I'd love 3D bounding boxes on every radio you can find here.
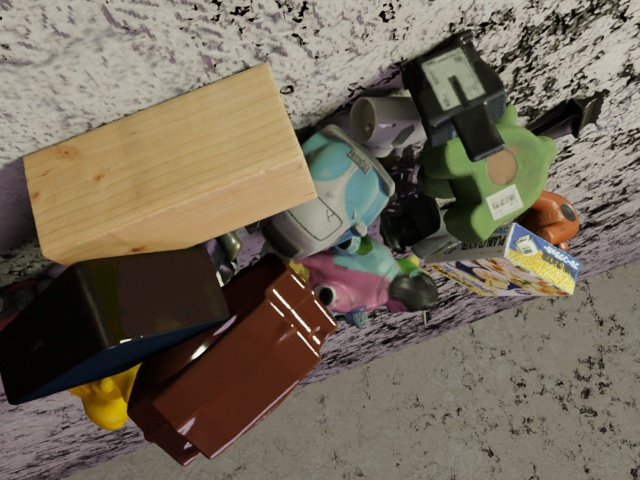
[{"bbox_3d":[-0.195,0.081,0.494,0.230,0.073,0.131,-28,168,40],"label":"radio"}]

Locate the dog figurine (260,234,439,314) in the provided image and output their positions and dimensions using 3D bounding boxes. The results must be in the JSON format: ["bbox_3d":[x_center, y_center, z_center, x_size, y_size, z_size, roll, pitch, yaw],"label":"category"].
[{"bbox_3d":[0.051,0.043,0.722,0.192,0.108,0.219,16,180,40],"label":"dog figurine"}]

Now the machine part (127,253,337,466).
[{"bbox_3d":[-0.089,0.112,0.550,0.201,0.087,0.201,-43,-167,-6],"label":"machine part"}]

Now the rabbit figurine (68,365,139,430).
[{"bbox_3d":[-0.327,0.222,0.835,0.122,0.162,0.173,-72,-173,-65],"label":"rabbit figurine"}]

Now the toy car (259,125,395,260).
[{"bbox_3d":[-0.013,-0.032,0.539,0.103,0.109,0.161,-48,-172,-38],"label":"toy car"}]

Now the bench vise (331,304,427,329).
[{"bbox_3d":[0.068,0.101,0.956,0.241,0.129,0.223,-7,171,12],"label":"bench vise"}]

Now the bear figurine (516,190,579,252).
[{"bbox_3d":[0.378,-0.012,1.014,0.132,0.120,0.196,-3,159,-33],"label":"bear figurine"}]

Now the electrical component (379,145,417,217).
[{"bbox_3d":[0.093,-0.071,0.644,0.045,0.078,0.102,-3,159,9],"label":"electrical component"}]

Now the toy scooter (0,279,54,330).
[{"bbox_3d":[-0.287,0.065,0.604,0.184,0.075,0.135,-15,160,-26],"label":"toy scooter"}]

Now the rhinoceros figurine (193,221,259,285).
[{"bbox_3d":[-0.145,0.018,0.575,0.190,0.112,0.073,-51,-170,33],"label":"rhinoceros figurine"}]

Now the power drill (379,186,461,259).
[{"bbox_3d":[0.205,-0.041,0.830,0.207,0.086,0.232,-10,162,-48],"label":"power drill"}]

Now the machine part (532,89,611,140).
[{"bbox_3d":[0.303,-0.145,0.700,0.139,0.039,0.084,-25,165,7],"label":"machine part"}]

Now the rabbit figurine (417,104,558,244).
[{"bbox_3d":[0.176,-0.091,0.623,0.159,0.121,0.170,-35,-166,-6],"label":"rabbit figurine"}]

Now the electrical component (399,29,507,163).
[{"bbox_3d":[0.125,-0.117,0.471,0.075,0.119,0.047,-26,159,7],"label":"electrical component"}]
